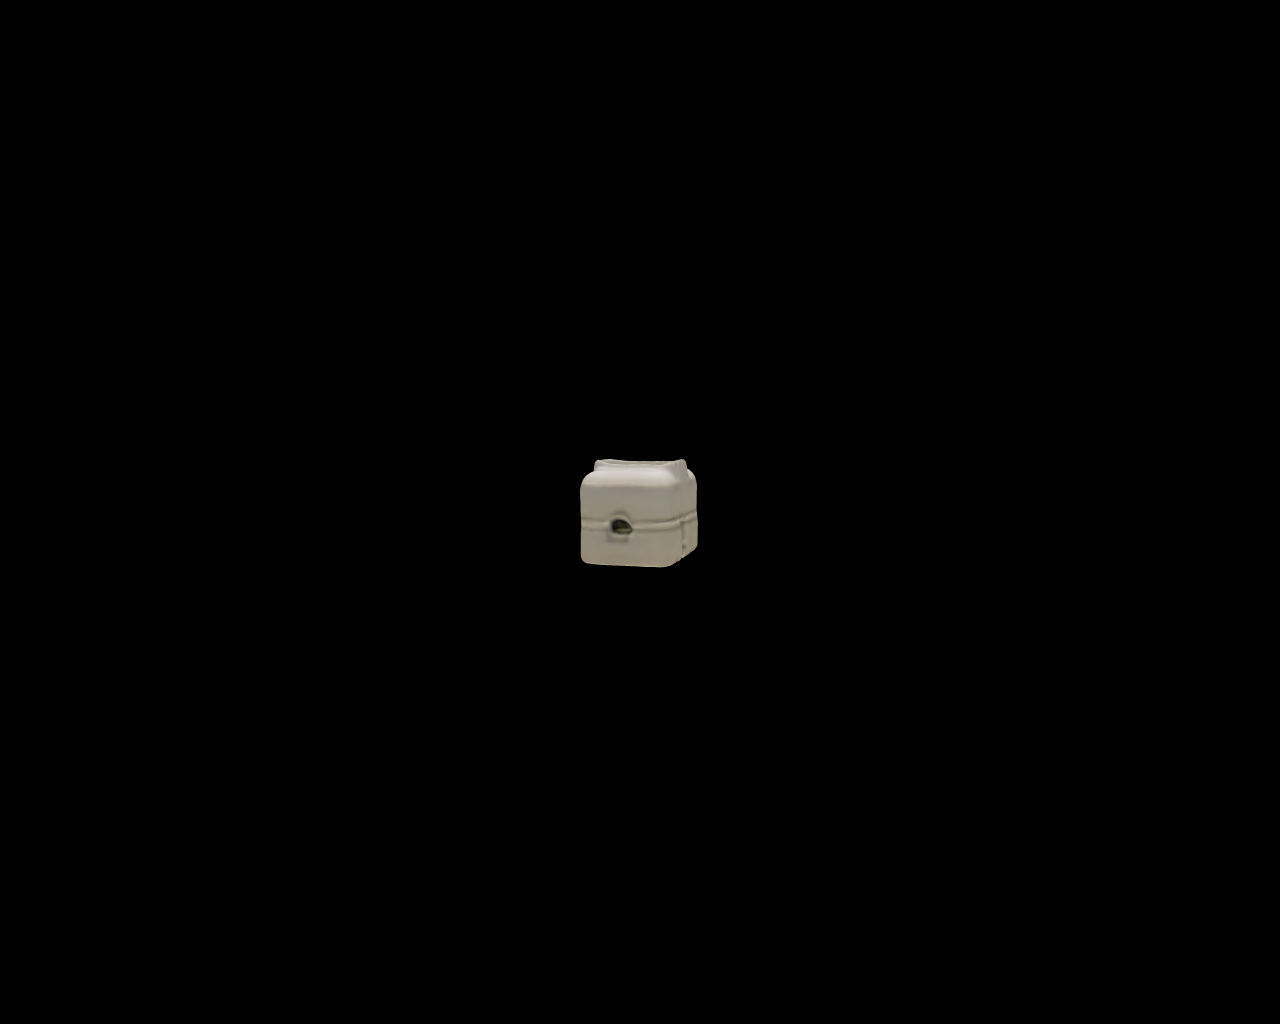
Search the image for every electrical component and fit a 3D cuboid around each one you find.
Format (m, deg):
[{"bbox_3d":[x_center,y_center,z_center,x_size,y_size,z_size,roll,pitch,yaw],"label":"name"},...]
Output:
[{"bbox_3d":[0.001,-0.003,0.650,0.054,0.059,0.095,1,5,15],"label":"electrical component"}]
